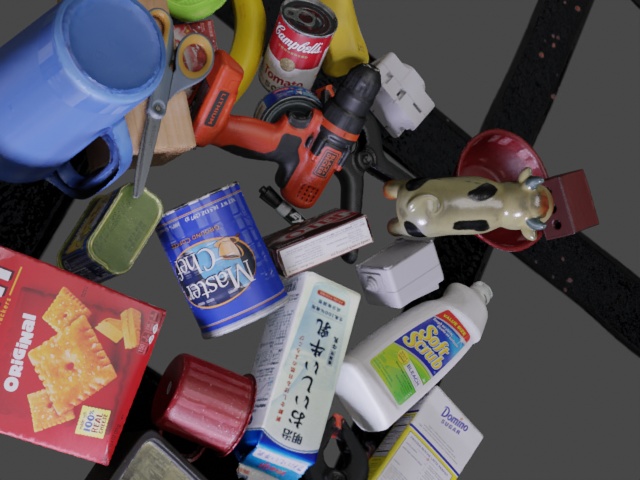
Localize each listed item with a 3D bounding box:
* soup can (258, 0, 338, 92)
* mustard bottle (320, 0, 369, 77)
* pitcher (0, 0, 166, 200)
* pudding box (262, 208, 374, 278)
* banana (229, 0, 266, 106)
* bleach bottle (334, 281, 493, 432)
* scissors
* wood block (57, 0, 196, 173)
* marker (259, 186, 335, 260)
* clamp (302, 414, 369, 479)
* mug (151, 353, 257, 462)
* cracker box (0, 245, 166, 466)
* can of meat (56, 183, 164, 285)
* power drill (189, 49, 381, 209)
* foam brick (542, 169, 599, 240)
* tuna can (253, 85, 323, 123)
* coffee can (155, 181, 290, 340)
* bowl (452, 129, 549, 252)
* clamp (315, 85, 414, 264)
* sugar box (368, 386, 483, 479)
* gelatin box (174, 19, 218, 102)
[{"bbox_3d":[-0.027,-0.220,1.230,0.068,0.102,0.068,12,49,-14],"label":"soup can"},{"bbox_3d":[0.011,-0.299,1.286,0.058,0.096,0.191,-13,85,3],"label":"mustard bottle"},{"bbox_3d":[-0.239,-0.136,1.006,0.149,0.243,0.145,12,72,-34],"label":"pitcher"},{"bbox_3d":[-0.008,0.001,1.196,0.113,0.090,0.039,-24,103,-16],"label":"pudding box"},{"bbox_3d":[-0.098,-0.228,1.240,0.069,0.037,0.198,3,73,-1],"label":"banana"},{"bbox_3d":[0.121,0.120,1.285,0.250,0.068,0.102,-37,100,-34],"label":"bleach bottle"},{"bbox_3d":[-0.149,-0.138,1.088,0.096,0.016,0.202,3,78,-33],"label":"scissors"},{"bbox_3d":[-0.207,-0.184,1.127,0.090,0.091,0.206,-9,85,-33],"label":"wood block"},{"bbox_3d":[-0.025,-0.021,1.248,0.121,0.020,0.020,42,61,-18],"label":"marker"},{"bbox_3d":[0.024,0.276,1.171,0.120,0.039,0.171,21,52,-10],"label":"clamp"},{"bbox_3d":[-0.129,0.178,1.109,0.081,0.093,0.117,25,103,-20],"label":"mug"},{"bbox_3d":[-0.274,0.104,1.018,0.213,0.072,0.164,25,81,-26],"label":"cracker box"},{"bbox_3d":[-0.213,-0.006,1.090,0.057,0.084,0.102,38,62,-21],"label":"can of meat"},{"bbox_3d":[-0.042,-0.138,1.169,0.187,0.057,0.185,21,110,-25],"label":"power drill"},{"bbox_3d":[0.316,-0.046,1.378,0.051,0.053,0.078,-17,90,-34],"label":"foam brick"},{"bbox_3d":[-0.033,-0.133,1.230,0.086,0.034,0.086,-7,119,-13],"label":"tuna can"},{"bbox_3d":[-0.106,0.021,1.139,0.102,0.103,0.140,-26,94,-33],"label":"coffee can"},{"bbox_3d":[0.225,-0.060,1.390,0.161,0.055,0.162,7,76,-31],"label":"bowl"},{"bbox_3d":[0.043,-0.085,1.294,0.164,0.036,0.210,-41,105,-32],"label":"clamp"},{"bbox_3d":[0.111,0.267,1.256,0.093,0.048,0.176,48,57,-12],"label":"sugar box"},{"bbox_3d":[-0.147,-0.195,1.186,0.073,0.030,0.089,-11,84,-6],"label":"gelatin box"}]
